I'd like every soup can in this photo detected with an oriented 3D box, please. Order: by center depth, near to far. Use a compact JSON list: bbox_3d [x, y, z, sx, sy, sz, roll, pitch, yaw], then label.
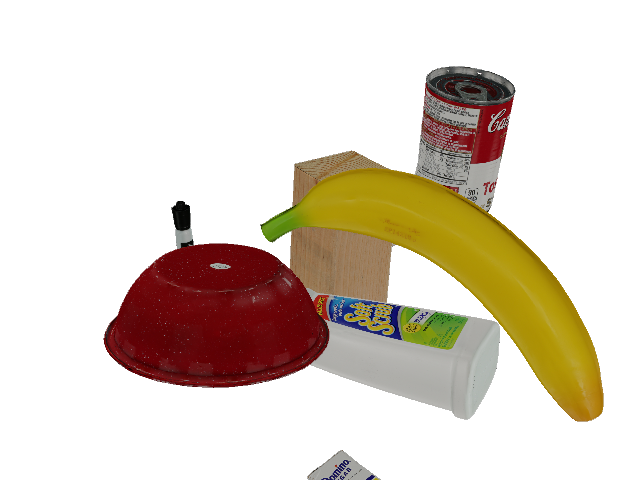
[{"bbox_3d":[0.109,-0.076,0.833,0.068,0.102,0.068,5,30,-3],"label":"soup can"}]

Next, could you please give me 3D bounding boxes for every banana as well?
[{"bbox_3d":[0.070,0.015,0.548,0.198,0.070,0.037,31,15,6],"label":"banana"}]

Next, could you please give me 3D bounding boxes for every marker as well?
[{"bbox_3d":[-0.140,0.016,1.111,0.020,0.121,0.020,-3,25,1],"label":"marker"}]

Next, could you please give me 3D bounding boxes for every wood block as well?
[{"bbox_3d":[0.023,0.011,1.265,0.090,0.206,0.090,-16,32,-33],"label":"wood block"}]

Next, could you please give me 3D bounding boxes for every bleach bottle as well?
[{"bbox_3d":[0.032,0.092,0.986,0.251,0.068,0.102,10,26,22],"label":"bleach bottle"}]

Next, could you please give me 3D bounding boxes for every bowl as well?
[{"bbox_3d":[-0.073,0.043,0.758,0.162,0.055,0.162,2,20,-1],"label":"bowl"}]

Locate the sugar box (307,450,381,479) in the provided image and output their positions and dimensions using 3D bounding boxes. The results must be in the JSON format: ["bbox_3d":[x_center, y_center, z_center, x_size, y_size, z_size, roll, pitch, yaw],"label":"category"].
[{"bbox_3d":[0.065,0.245,0.823,0.048,0.093,0.176,-34,38,-28],"label":"sugar box"}]

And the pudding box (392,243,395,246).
[{"bbox_3d":[0.079,-0.025,1.525,0.113,0.039,0.090,-22,36,-32],"label":"pudding box"}]
